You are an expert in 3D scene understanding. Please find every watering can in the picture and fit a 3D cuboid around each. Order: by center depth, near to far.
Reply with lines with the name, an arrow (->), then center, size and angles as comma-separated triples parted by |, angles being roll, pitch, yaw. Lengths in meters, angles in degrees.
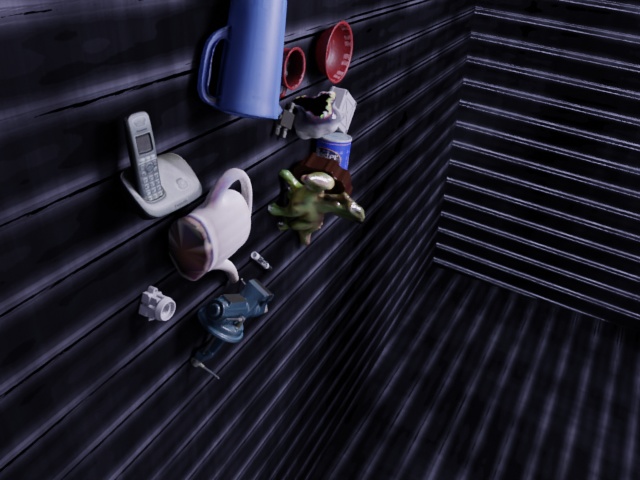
watering can -> -0.223, 0.011, 1.114 | 0.228, 0.104, 0.339 | -43, 152, -49

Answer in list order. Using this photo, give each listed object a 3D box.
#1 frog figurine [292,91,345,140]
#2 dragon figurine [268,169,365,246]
frog figurine -> -0.002, -0.311, 1.382 | 0.138, 0.124, 0.156 | -31, 155, -10
dragon figurine -> 0.004, -0.071, 1.405 | 0.402, 0.243, 0.124 | 61, 46, -58
